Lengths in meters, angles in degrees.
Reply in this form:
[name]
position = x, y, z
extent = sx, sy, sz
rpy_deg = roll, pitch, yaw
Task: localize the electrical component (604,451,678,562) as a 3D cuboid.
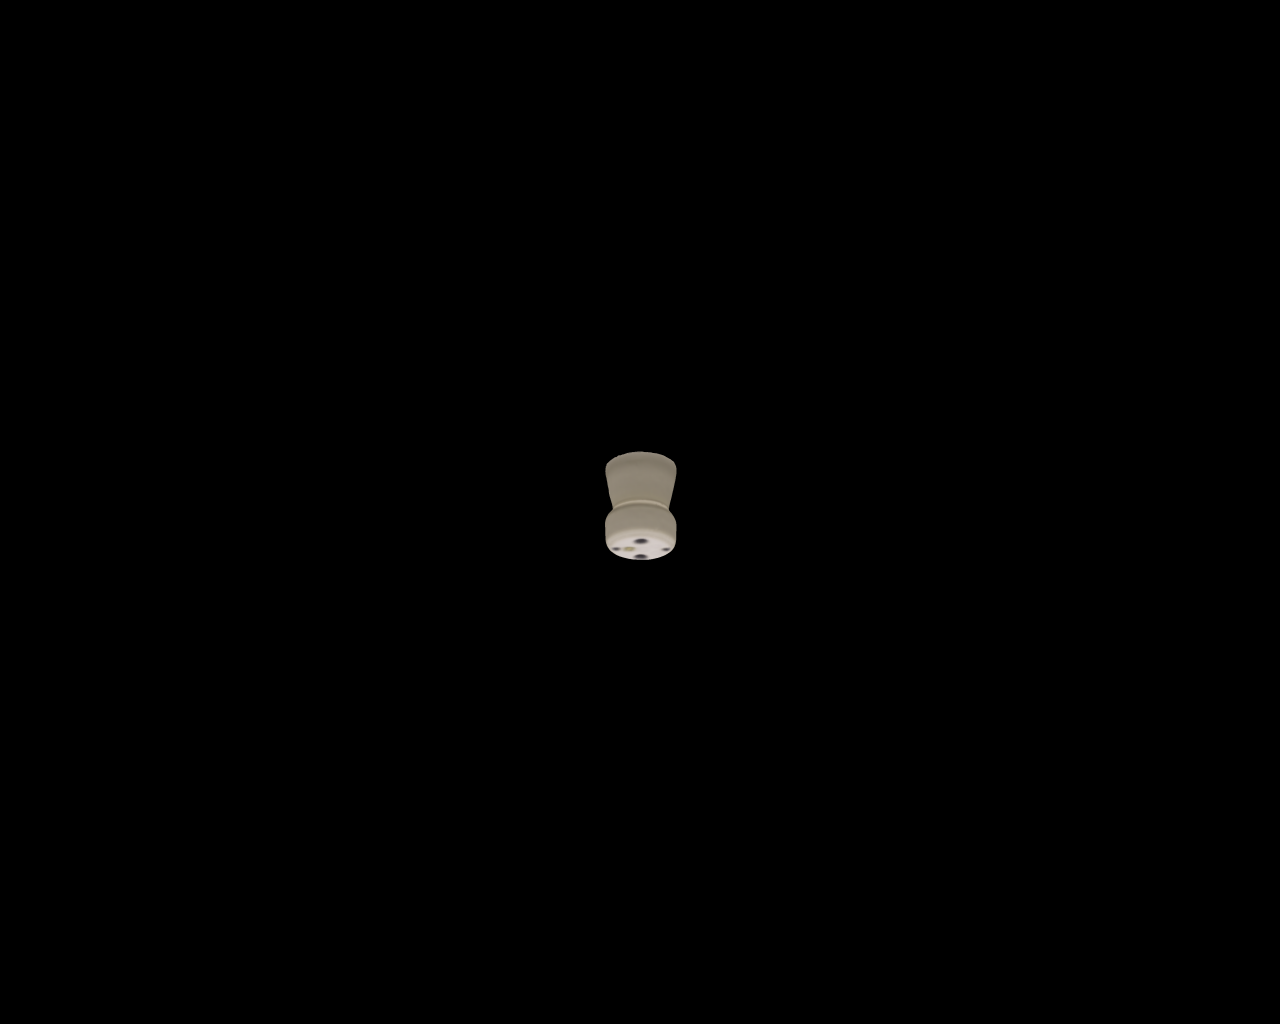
[electrical component]
position = 0.001, -0.003, 0.650
extent = 0.045, 0.055, 0.044
rpy_deg = 0, -25, 0
